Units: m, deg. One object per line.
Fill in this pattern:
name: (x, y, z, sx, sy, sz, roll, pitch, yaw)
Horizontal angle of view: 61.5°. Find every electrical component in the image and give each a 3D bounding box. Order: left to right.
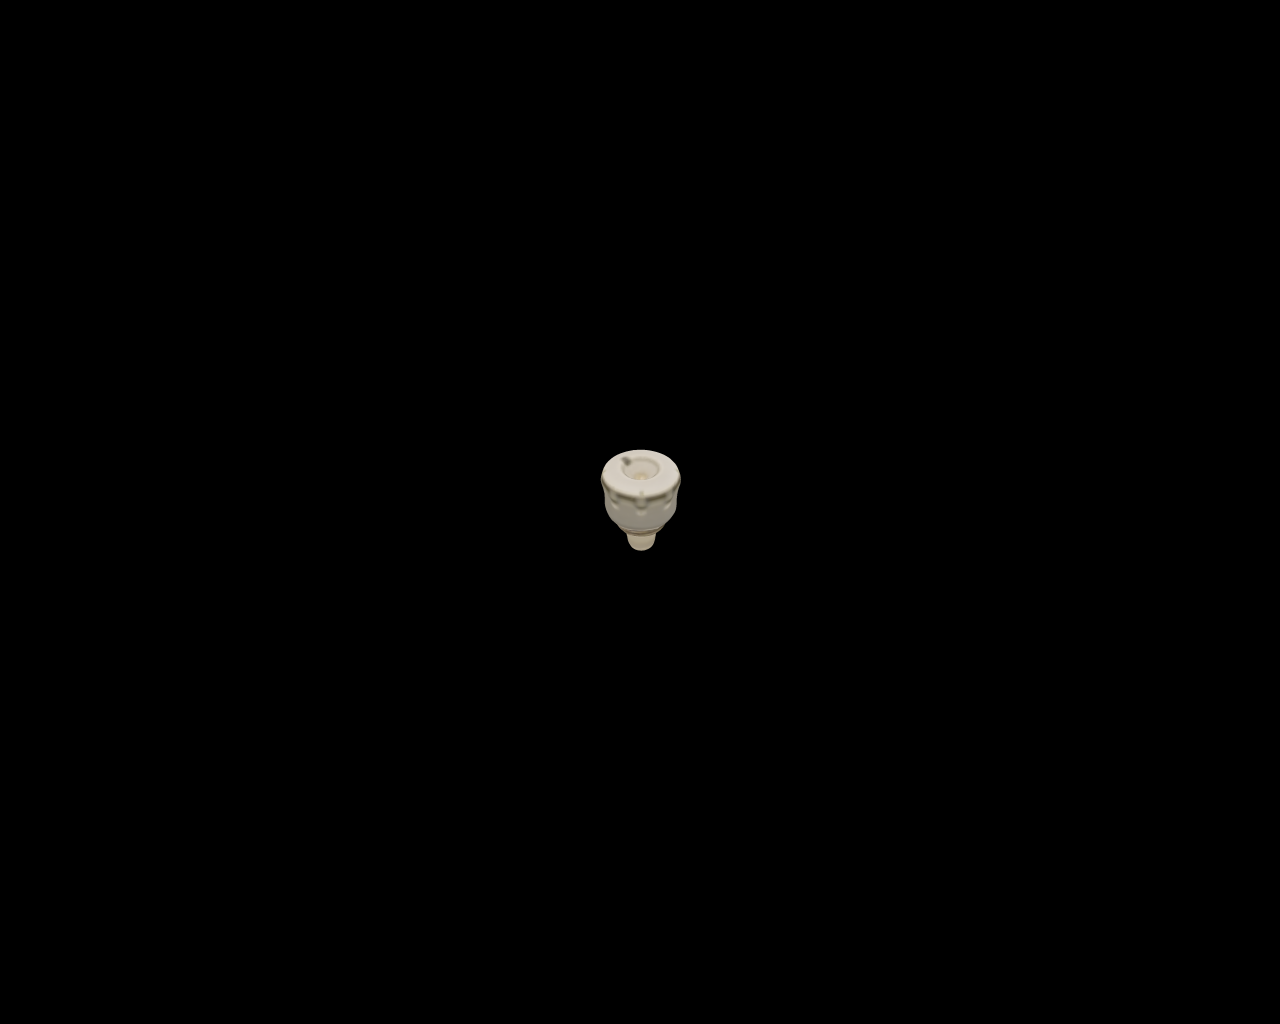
electrical component: (0.001, -0.003, 0.650, 0.048, 0.062, 0.048, 0, 39, 0)
